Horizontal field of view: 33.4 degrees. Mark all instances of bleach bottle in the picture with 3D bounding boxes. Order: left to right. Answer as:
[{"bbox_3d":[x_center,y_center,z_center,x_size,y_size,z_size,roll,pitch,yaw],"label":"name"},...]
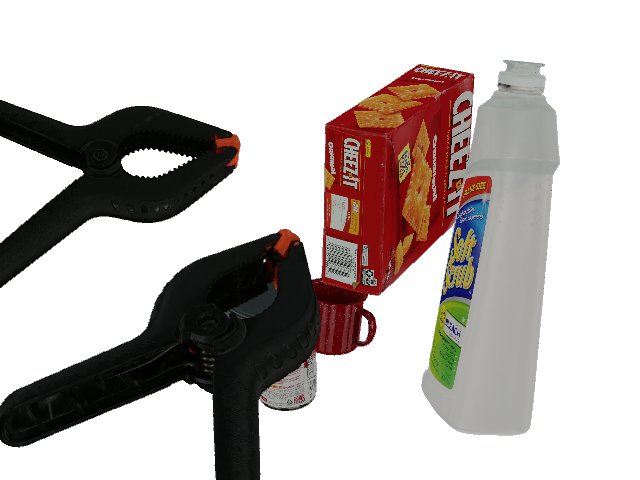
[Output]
[{"bbox_3d":[0.123,0.002,0.742,0.068,0.251,0.102,3,13,-9],"label":"bleach bottle"}]

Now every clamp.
[{"bbox_3d":[-0.159,-0.042,0.757,0.209,0.164,0.036,-3,-29,-12],"label":"clamp"},{"bbox_3d":[-0.044,0.057,0.476,0.120,0.039,0.171,29,48,22],"label":"clamp"}]

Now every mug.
[{"bbox_3d":[0.026,0.110,1.479,0.117,0.081,0.093,17,24,29],"label":"mug"}]

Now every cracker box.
[{"bbox_3d":[0.080,-0.065,1.046,0.072,0.164,0.213,15,29,26],"label":"cracker box"}]

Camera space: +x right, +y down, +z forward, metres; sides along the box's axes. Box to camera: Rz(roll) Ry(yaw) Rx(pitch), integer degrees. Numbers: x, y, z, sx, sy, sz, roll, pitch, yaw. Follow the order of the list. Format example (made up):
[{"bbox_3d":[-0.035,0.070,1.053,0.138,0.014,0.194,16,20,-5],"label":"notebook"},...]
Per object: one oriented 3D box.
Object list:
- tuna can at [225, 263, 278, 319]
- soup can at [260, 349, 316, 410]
[{"bbox_3d":[-0.065,0.057,0.959,0.086,0.034,0.086,13,38,-11],"label":"tuna can"},{"bbox_3d":[-0.039,0.132,1.205,0.068,0.102,0.068,-1,25,0],"label":"soup can"}]
